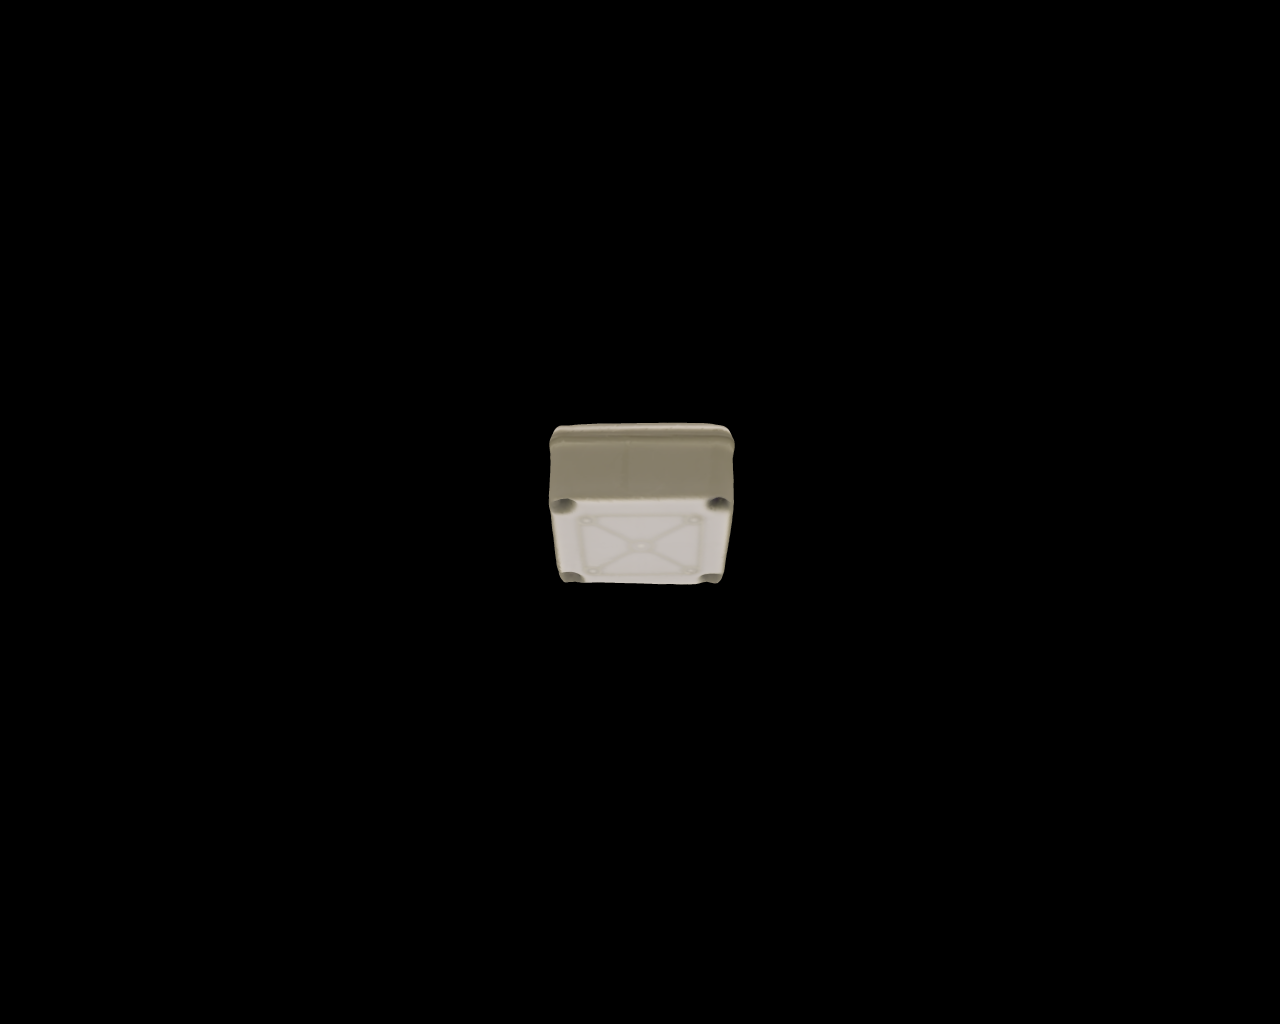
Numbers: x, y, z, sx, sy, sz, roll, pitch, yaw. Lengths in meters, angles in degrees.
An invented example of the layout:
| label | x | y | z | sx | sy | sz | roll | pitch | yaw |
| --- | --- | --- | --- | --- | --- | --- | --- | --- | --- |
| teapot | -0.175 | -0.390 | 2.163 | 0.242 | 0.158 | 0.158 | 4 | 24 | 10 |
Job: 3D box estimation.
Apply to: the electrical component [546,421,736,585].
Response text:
| label | x | y | z | sx | sy | sz | roll | pitch | yaw |
| --- | --- | --- | --- | --- | --- | --- | --- | --- | --- |
| electrical component | 0.001 | -0.003 | 0.650 | 0.109 | 0.056 | 0.108 | 0 | -32 | 0 |
